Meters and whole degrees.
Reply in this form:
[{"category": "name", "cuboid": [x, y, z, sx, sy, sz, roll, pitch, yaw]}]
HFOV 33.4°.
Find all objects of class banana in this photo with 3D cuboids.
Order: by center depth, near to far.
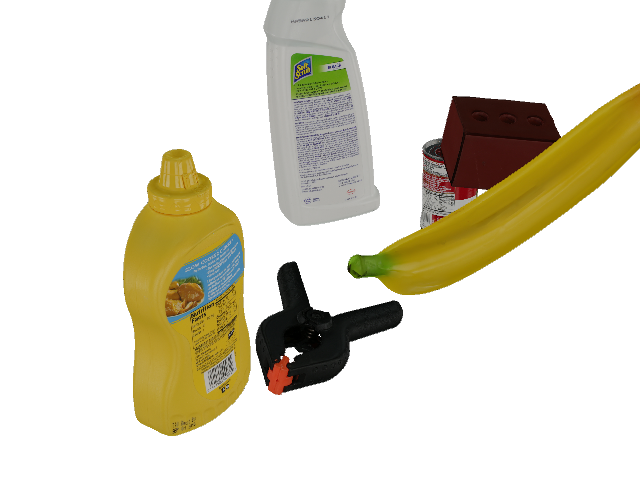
[{"category": "banana", "cuboid": [0.108, -0.021, 0.582, 0.198, 0.037, 0.069, -33, -13, -1]}]

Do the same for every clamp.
[{"category": "clamp", "cuboid": [-0.013, 0.072, 0.918, 0.120, 0.039, 0.171, 20, 27, 23]}]

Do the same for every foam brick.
[{"category": "foam brick", "cuboid": [0.138, -0.073, 0.821, 0.078, 0.051, 0.053, 3, 39, -9]}]

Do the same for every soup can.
[{"category": "soup can", "cuboid": [0.152, -0.061, 1.260, 0.068, 0.102, 0.068, 0, 26, 0]}]

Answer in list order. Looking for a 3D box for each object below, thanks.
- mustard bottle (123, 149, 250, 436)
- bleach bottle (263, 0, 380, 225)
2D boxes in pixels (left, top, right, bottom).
[{"category": "mustard bottle", "cuboid": [-0.089, 0.030, 0.711, 0.058, 0.192, 0.096, 20, 35, 31]}, {"category": "bleach bottle", "cuboid": [0.001, -0.140, 0.997, 0.102, 0.251, 0.068, -13, 32, -17]}]
